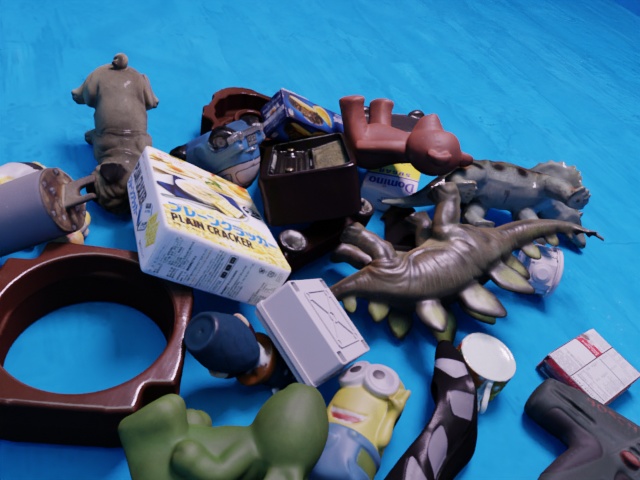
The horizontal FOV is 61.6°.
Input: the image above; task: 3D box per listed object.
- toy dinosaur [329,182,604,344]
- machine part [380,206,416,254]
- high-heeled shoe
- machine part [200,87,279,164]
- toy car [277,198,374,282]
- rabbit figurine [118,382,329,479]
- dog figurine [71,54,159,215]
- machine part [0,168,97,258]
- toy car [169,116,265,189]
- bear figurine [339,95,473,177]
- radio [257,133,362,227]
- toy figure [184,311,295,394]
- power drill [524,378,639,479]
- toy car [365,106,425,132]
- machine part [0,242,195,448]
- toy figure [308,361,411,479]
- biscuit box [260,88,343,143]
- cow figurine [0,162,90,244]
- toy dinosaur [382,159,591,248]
[{"bbox_3d":[0.184,0.030,0.743,0.471,0.105,0.198,-23,71,-16],"label":"toy dinosaur"},{"bbox_3d":[0.133,0.001,0.835,0.084,0.039,0.139,0,46,-8],"label":"machine part"},{"bbox_3d":[0.102,0.214,0.581,0.145,0.086,0.249,-5,38,3],"label":"high-heeled shoe"},{"bbox_3d":[-0.121,-0.196,0.939,0.179,0.056,0.179,11,43,-10],"label":"machine part"},{"bbox_3d":[-0.002,-0.002,0.751,0.202,0.089,0.053,-29,64,-38],"label":"toy car"},{"bbox_3d":[-0.067,0.192,0.467,0.170,0.121,0.159,-23,52,-6],"label":"rabbit figurine"},{"bbox_3d":[-0.280,-0.148,0.754,0.121,0.172,0.191,-11,42,-15],"label":"dog figurine"},{"bbox_3d":[-0.357,-0.020,0.599,0.243,0.079,0.079,-17,45,8],"label":"machine part"},{"bbox_3d":[-0.143,-0.116,0.806,0.109,0.162,0.102,-40,112,-50],"label":"toy car"},{"bbox_3d":[0.134,-0.164,0.837,0.120,0.131,0.196,-9,10,-44],"label":"bear figurine"},{"bbox_3d":[-0.016,-0.094,0.777,0.131,0.073,0.230,-9,20,1],"label":"radio"},{"bbox_3d":[-0.079,0.122,0.580,0.064,0.154,0.058,-45,47,2],"label":"toy figure"},{"bbox_3d":[0.315,0.269,0.585,0.232,0.085,0.207,40,50,24],"label":"power drill"},{"bbox_3d":[0.143,-0.216,1.055,0.202,0.056,0.073,-1,52,-19],"label":"toy car"},{"bbox_3d":[-0.241,0.104,0.559,0.201,0.087,0.201,8,41,-12],"label":"machine part"},{"bbox_3d":[0.030,0.205,0.552,0.082,0.089,0.180,23,50,11],"label":"toy figure"},{"bbox_3d":[-0.001,-0.184,0.910,0.202,0.063,0.059,12,55,-41],"label":"biscuit box"},{"bbox_3d":[-0.349,-0.041,0.691,0.167,0.068,0.098,32,38,13],"label":"cow figurine"},{"bbox_3d":[0.293,-0.082,0.906,0.405,0.131,0.192,11,23,-8],"label":"toy dinosaur"}]
